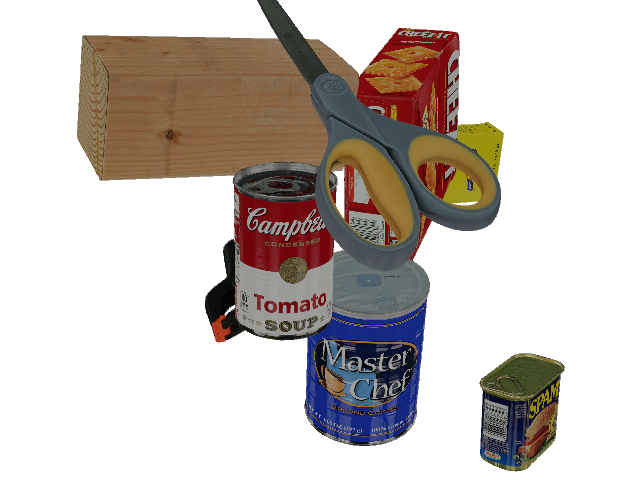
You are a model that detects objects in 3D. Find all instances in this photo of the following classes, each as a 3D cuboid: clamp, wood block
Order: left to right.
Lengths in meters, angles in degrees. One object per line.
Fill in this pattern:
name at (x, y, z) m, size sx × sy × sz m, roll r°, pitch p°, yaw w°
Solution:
wood block at (-0.084, -0.110, 0.868) m, size 0.205 × 0.091 × 0.090 m, roll -4°, pitch 30°, yaw -25°
clamp at (-0.075, 0.054, 1.251) m, size 0.120 × 0.039 × 0.171 m, roll -5°, pitch 37°, yaw 18°

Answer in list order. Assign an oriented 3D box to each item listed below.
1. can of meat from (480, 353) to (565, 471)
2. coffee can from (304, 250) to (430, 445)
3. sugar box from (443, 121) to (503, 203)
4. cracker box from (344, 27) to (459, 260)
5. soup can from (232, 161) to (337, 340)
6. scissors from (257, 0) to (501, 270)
can of meat at (0.201, 0.172, 1.073) m, size 0.058 × 0.084 × 0.101 m, roll 13°, pitch 22°, yaw 34°
coffee can at (0.039, 0.092, 0.931) m, size 0.103 × 0.140 × 0.103 m, roll 1°, pitch 31°, yaw -1°
sugar box at (0.130, -0.090, 1.291) m, size 0.176 × 0.093 × 0.048 m, roll -7°, pitch 26°, yaw -22°
cracker box at (0.082, -0.095, 1.019) m, size 0.072 × 0.164 × 0.213 m, roll 7°, pitch 28°, yaw 16°
soup can at (-0.024, 0.006, 0.709) m, size 0.068 × 0.102 × 0.068 m, roll 1°, pitch 23°, yaw -1°
scissors at (0.026, -0.067, 0.528) m, size 0.096 × 0.202 × 0.016 m, roll -2°, pitch -40°, yaw -13°
